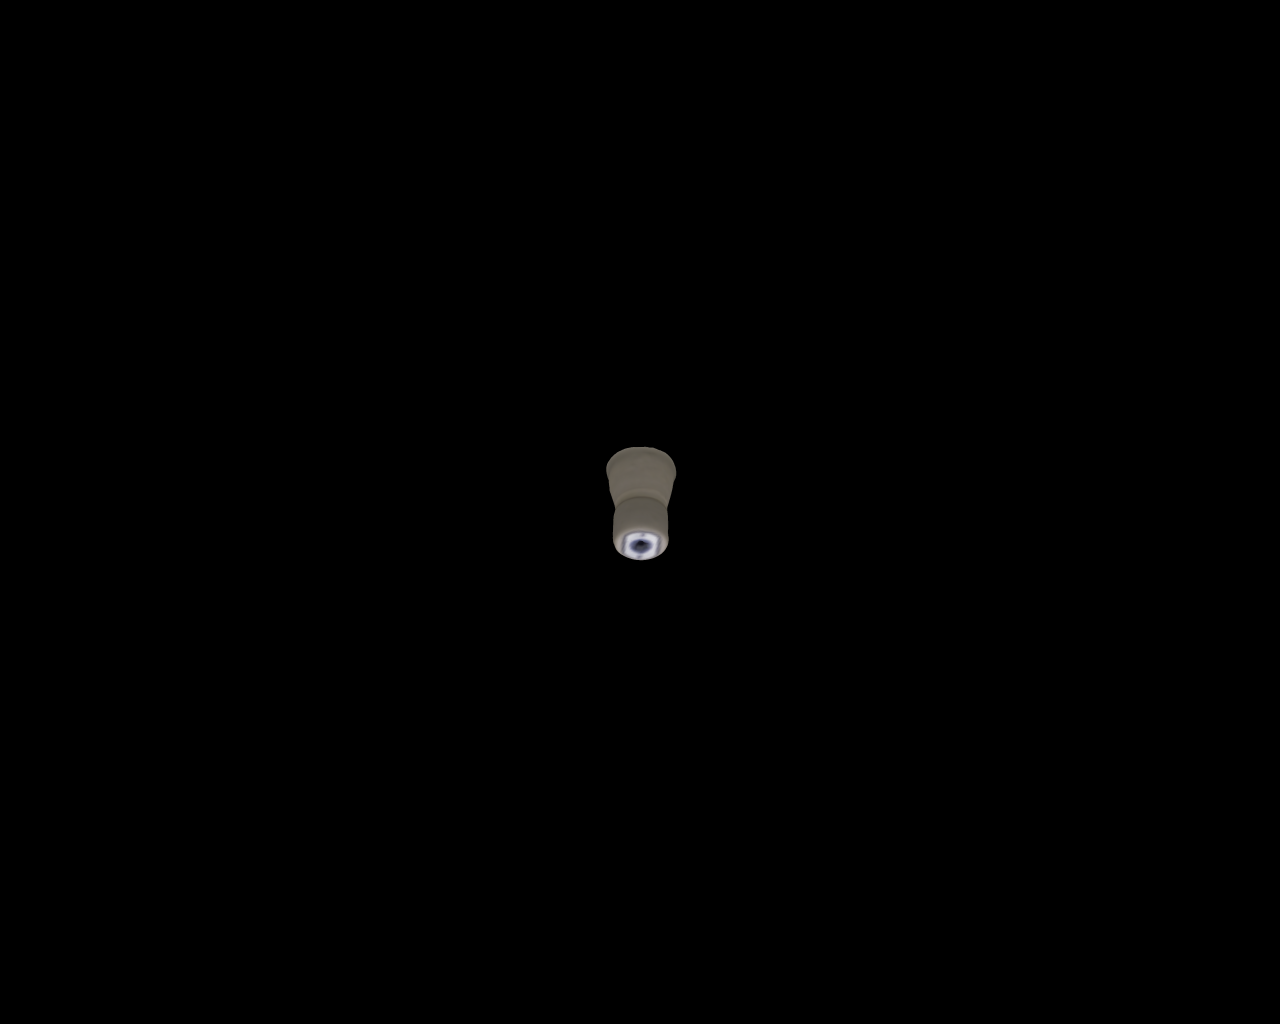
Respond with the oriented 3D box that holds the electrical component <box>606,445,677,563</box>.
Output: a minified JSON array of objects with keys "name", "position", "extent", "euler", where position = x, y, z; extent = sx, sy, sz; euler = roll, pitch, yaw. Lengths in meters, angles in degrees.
[{"name":"electrical component","position":[0.001,-0.003,0.650],"extent":[0.044,0.065,0.044],"euler":[0,-40,0]}]
